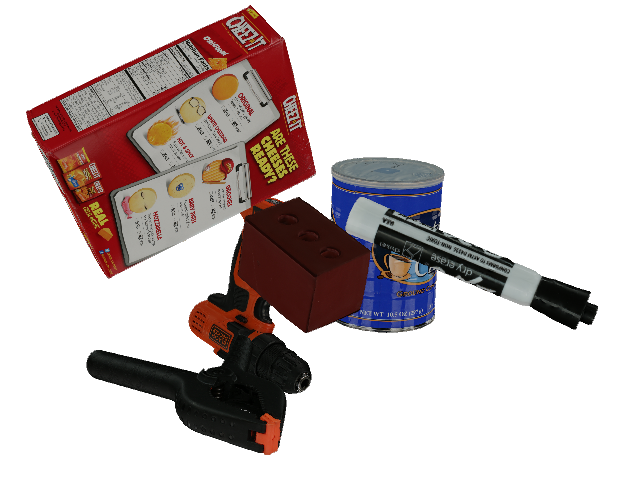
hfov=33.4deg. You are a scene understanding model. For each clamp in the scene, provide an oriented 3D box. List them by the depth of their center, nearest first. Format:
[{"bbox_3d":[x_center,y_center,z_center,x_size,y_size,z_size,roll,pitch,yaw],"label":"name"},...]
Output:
[{"bbox_3d":[-0.085,0.127,0.929,0.164,0.036,0.210,-8,19,-38],"label":"clamp"}]

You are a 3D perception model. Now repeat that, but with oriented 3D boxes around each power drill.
[{"bbox_3d":[-0.057,0.055,1.164,0.185,0.188,0.057,27,11,39],"label":"power drill"}]

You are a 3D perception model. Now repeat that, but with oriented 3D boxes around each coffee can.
[{"bbox_3d":[0.059,0.002,0.988,0.103,0.140,0.103,2,16,-1],"label":"coffee can"}]

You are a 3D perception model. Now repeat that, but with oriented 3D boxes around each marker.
[{"bbox_3d":[0.070,0.011,0.494,0.121,0.020,0.020,23,5,13],"label":"marker"}]

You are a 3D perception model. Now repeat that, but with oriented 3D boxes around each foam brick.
[{"bbox_3d":[-0.012,0.016,0.734,0.052,0.051,0.078,-22,46,-39],"label":"foam brick"}]

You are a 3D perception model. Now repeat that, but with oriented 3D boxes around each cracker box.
[{"bbox_3d":[-0.123,-0.083,0.918,0.213,0.164,0.072,-28,51,-12],"label":"cracker box"}]
